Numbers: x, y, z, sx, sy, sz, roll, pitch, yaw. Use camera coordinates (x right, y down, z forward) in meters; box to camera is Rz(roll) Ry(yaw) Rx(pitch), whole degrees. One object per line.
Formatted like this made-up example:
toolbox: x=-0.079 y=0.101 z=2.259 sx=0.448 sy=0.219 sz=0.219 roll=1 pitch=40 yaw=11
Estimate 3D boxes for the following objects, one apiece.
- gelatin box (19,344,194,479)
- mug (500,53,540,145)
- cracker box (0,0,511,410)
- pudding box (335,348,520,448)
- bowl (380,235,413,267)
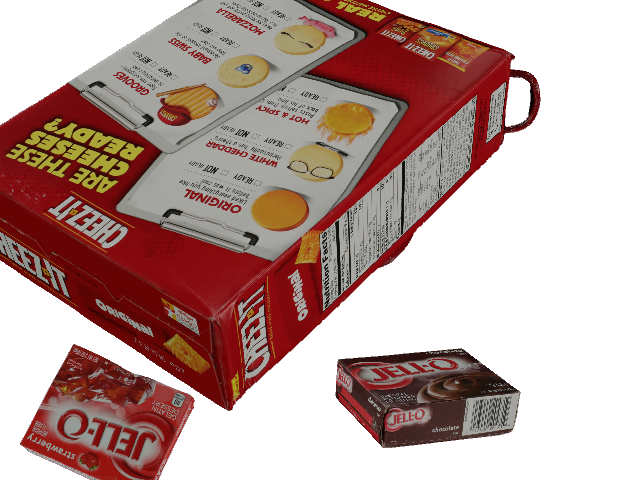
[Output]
gelatin box: x=-0.137 y=0.119 z=0.694 sx=0.089 sy=0.073 sz=0.030 roll=24 pitch=-21 yaw=2
mug: x=0.136 y=-0.125 z=0.950 sx=0.117 sy=0.081 sz=0.093 roll=4 pitch=18 yaw=12
cracker box: x=-0.035 y=-0.041 z=0.515 sx=0.164 sy=0.072 sz=0.213 roll=28 pitch=53 yaw=29
pudding box: x=0.079 y=0.117 z=0.806 sx=0.113 sy=0.039 sz=0.090 roll=0 pitch=17 yaw=-22
bowl: x=0.029 y=-0.006 z=1.080 sx=0.162 sy=0.055 sz=0.162 roll=-5 pitch=15 yaw=1
